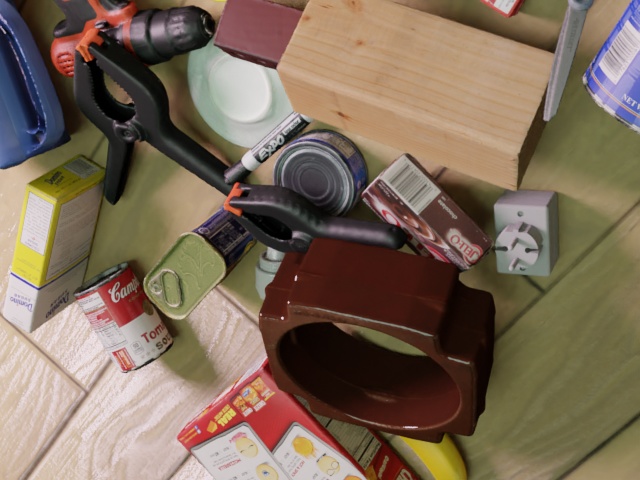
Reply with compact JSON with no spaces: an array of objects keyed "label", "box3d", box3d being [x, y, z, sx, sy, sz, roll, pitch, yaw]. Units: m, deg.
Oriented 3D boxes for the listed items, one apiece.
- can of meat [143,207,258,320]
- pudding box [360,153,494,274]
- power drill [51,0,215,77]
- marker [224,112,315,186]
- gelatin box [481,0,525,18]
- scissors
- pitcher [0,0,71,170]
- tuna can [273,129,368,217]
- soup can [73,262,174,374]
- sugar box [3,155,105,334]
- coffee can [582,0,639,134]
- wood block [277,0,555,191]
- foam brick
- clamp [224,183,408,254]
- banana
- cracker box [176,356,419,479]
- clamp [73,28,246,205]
[{"label":"can of meat","box3d":[-0.116,0.020,1.061,0.057,0.083,0.102,44,124,0]},{"label":"pudding box","box3d":[0.092,-0.018,0.942,0.113,0.039,0.090,47,167,1]},{"label":"power drill","box3d":[-0.202,-0.239,0.971,0.185,0.057,0.187,-6,125,30]},{"label":"marker","box3d":[-0.046,-0.090,0.998,0.121,0.020,0.020,-39,94,25]},{"label":"gelatin box","box3d":[0.137,-0.232,0.851,0.089,0.030,0.073,34,122,7]},{"label":"scissors","box3d":[0.215,-0.190,0.795,0.096,0.016,0.202,0,88,12]},{"label":"pitcher","box3d":[-0.339,-0.187,1.046,0.149,0.145,0.243,-17,104,1]},{"label":"tuna can","box3d":[0.000,-0.058,0.998,0.086,0.033,0.086,11,117,21]},{"label":"soup can","box3d":[-0.211,0.084,1.148,0.069,0.068,0.102,-21,103,32]},{"label":"sugar box","box3d":[-0.281,0.005,1.129,0.048,0.093,0.176,30,122,11]},{"label":"coffee can","box3d":[0.273,-0.152,0.779,0.103,0.102,0.140,33,123,8]},{"label":"wood block","box3d":[0.081,-0.126,0.873,0.206,0.091,0.090,21,77,15]},{"label":"foam brick","box3d":[-0.046,-0.181,0.939,0.078,0.053,0.051,19,93,16]},{"label":"clamp","box3d":[-0.006,0.001,0.988,0.171,0.039,0.120,23,140,12]},{"label":"banana","box3d":[0.086,0.193,1.075,0.198,0.037,0.070,47,123,-2]},{"label":"cracker box","box3d":[-0.023,0.233,1.127,0.213,0.072,0.164,46,125,-2]},{"label":"clamp","box3d":[-0.184,-0.108,1.029,0.165,0.036,0.210,-8,132,30]}]
